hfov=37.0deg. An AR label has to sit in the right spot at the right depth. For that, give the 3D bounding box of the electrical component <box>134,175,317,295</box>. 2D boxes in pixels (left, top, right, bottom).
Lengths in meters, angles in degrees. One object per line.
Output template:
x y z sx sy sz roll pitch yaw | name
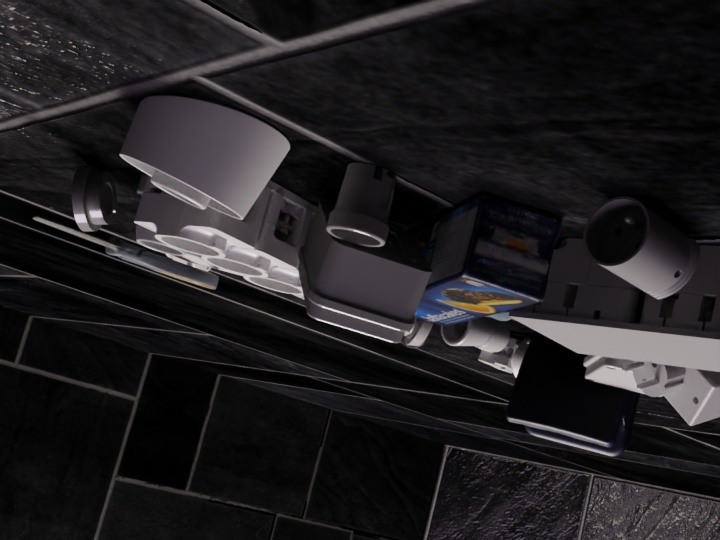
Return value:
-0.090 -0.032 0.846 0.089 0.061 0.150 6 166 38 | electrical component

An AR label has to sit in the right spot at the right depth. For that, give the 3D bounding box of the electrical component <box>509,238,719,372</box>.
0.214 0.026 0.740 0.186 0.060 0.105 5 166 41 | electrical component

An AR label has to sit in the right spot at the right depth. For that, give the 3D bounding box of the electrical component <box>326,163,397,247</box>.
0.003 -0.043 0.708 0.040 0.046 0.040 14 169 3 | electrical component

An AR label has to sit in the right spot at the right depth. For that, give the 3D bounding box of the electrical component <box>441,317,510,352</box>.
0.121 0.061 1.095 0.065 0.044 0.044 17 170 -36 | electrical component

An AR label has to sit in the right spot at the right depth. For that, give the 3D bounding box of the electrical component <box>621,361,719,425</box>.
0.234 0.074 0.818 0.076 0.083 0.047 -11 137 -27 | electrical component

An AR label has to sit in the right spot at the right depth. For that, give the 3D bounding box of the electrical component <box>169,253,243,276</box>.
-0.126 -0.023 0.973 0.083 0.047 0.075 15 169 2 | electrical component

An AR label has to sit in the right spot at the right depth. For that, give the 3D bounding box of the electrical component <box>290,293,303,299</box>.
-0.048 -0.001 0.968 0.047 0.055 0.055 20 168 -11 | electrical component

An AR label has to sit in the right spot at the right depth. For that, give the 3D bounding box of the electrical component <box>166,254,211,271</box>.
-0.169 -0.025 1.034 0.062 0.048 0.048 19 171 16 | electrical component

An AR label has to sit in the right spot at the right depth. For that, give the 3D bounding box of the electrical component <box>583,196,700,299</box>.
0.176 -0.010 0.653 0.043 0.043 0.081 3 165 45 | electrical component

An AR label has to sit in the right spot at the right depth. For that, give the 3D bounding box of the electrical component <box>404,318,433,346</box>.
0.045 0.050 1.125 0.055 0.048 0.066 25 167 -10 | electrical component

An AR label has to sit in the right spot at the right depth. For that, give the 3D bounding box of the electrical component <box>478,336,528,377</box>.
0.169 0.094 1.181 0.055 0.048 0.066 15 173 42 | electrical component

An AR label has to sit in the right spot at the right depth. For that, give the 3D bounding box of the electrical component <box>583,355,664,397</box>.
0.243 0.070 0.931 0.078 0.057 0.113 14 169 5 | electrical component

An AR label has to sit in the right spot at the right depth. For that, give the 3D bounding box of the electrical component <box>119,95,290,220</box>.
-0.103 -0.076 0.700 0.099 0.064 0.099 27 175 2 | electrical component

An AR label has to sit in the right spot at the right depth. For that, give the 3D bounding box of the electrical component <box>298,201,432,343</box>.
0.000 0.000 0.782 0.078 0.057 0.113 18 -164 -13 | electrical component

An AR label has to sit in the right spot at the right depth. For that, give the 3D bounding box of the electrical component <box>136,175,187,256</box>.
-0.156 -0.044 0.886 0.066 0.055 0.048 14 169 3 | electrical component
